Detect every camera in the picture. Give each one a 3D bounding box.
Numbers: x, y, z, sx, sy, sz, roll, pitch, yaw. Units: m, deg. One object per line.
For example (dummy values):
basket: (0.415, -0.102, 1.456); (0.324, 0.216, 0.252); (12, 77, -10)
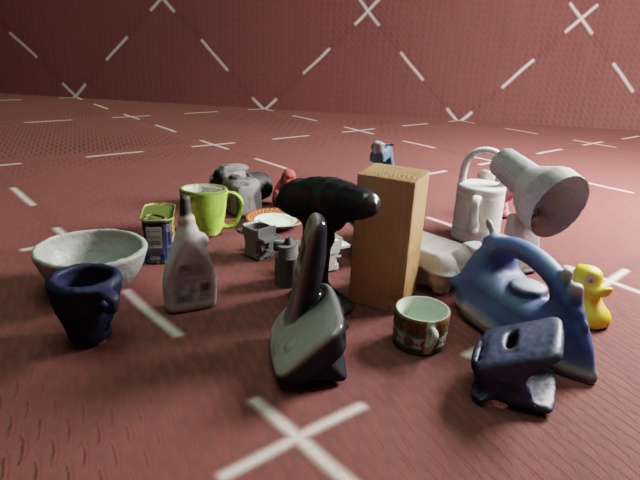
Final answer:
camera: (-0.171, -0.125, 1.326); (0.137, 0.101, 0.142); (-14, 26, -37)

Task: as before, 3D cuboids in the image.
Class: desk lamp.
desk lamp: (0.358, -0.047, 1.023); (0.118, 0.214, 0.202); (-7, 22, -24)

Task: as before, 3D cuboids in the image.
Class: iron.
iron: (0.296, 0.071, 0.798); (0.119, 0.141, 0.257); (-6, 22, -23)

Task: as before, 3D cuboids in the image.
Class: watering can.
watering can: (0.331, -0.099, 1.188); (0.101, 0.194, 0.173); (2, 20, -1)

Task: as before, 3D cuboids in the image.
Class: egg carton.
egg carton: (0.185, 0.035, 0.986); (0.149, 0.069, 0.107); (21, 27, 40)

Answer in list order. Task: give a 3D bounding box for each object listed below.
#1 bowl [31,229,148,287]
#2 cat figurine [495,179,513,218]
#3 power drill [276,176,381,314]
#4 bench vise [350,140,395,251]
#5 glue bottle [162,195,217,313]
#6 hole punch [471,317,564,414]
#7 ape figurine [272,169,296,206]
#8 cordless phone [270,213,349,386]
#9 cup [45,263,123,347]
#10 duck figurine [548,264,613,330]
bowl: (-0.350, 0.042, 0.886); (0.167, 0.075, 0.167); (3, 20, -1)
cat figurine: (0.426, -0.116, 1.359); (0.067, 0.118, 0.128); (3, 20, 2)
power drill: (0.008, 0.003, 0.847); (0.076, 0.208, 0.228); (-10, 24, -31)
bench vise: (0.112, -0.091, 1.099); (0.121, 0.220, 0.207); (5, 20, 7)
glue bottle: (-0.190, 0.019, 0.828); (0.078, 0.173, 0.037); (-7, 22, -24)
hole punch: (0.234, 0.139, 0.680); (0.101, 0.091, 0.109); (10, 21, 19)
ape figurine: (-0.076, -0.121, 1.340); (0.078, 0.092, 0.076); (-3, 21, -15)
cordless phone: (-0.012, 0.069, 0.699); (0.094, 0.185, 0.147); (-1, 21, -11)
cup: (-0.290, 0.091, 0.734); (0.117, 0.095, 0.092); (18, 25, 36)
duck figurine: (0.400, 0.077, 0.876); (0.078, 0.086, 0.104); (-7, 23, -25)
